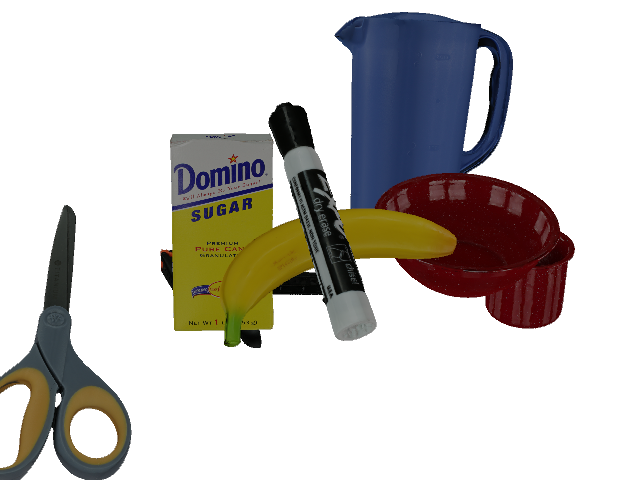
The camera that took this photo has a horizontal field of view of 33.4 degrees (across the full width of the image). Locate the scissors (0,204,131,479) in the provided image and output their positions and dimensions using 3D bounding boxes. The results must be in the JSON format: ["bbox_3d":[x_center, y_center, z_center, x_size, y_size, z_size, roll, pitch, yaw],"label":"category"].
[{"bbox_3d":[-0.142,0.062,0.634,0.096,0.201,0.016,19,-44,-4],"label":"scissors"}]

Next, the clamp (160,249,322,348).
[{"bbox_3d":[-0.105,0.056,1.218,0.210,0.036,0.164,15,28,23],"label":"clamp"}]

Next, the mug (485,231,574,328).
[{"bbox_3d":[0.214,0.033,1.134,0.093,0.081,0.117,-6,31,-7],"label":"mug"}]

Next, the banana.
[{"bbox_3d":[0.003,0.012,0.766,0.197,0.069,0.037,-22,-11,-22],"label":"banana"}]

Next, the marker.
[{"bbox_3d":[-0.001,-0.012,0.483,0.020,0.121,0.020,-14,-27,-8],"label":"marker"}]

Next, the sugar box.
[{"bbox_3d":[-0.089,-0.008,0.968,0.093,0.176,0.048,-1,15,-5],"label":"sugar box"}]

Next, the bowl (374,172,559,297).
[{"bbox_3d":[0.126,0.002,0.941,0.162,0.055,0.162,2,34,-1],"label":"bowl"}]

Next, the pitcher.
[{"bbox_3d":[0.103,-0.115,1.119,0.149,0.243,0.144,11,15,33],"label":"pitcher"}]
